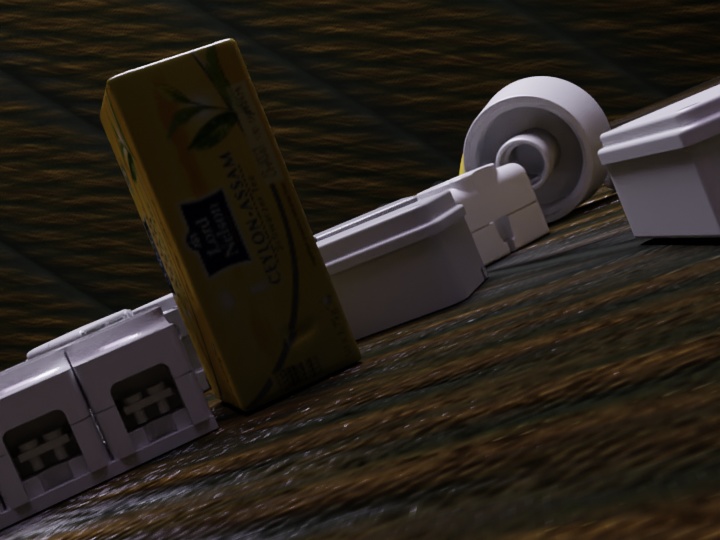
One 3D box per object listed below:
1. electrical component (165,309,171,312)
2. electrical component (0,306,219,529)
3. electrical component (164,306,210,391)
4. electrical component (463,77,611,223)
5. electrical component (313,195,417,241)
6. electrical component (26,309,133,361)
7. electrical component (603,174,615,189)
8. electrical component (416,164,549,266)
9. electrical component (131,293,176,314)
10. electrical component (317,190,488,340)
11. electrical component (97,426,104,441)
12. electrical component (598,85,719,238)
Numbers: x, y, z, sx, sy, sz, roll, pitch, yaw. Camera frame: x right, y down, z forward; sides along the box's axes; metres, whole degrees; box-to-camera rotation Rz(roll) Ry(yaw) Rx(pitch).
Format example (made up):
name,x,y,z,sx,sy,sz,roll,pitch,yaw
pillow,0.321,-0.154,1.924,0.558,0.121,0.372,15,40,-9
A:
name,x,y,z,sx,sy,sz,roll,pitch,yaw
electrical component,-0.144,0.055,0.843,0.055,0.047,0.055,-23,4,2
electrical component,-0.155,0.076,0.518,0.150,0.061,0.089,-24,4,-16
electrical component,-0.119,0.052,0.681,0.057,0.058,0.078,-15,8,44
electrical component,0.129,-0.085,0.804,0.108,0.108,0.060,-20,10,30
electrical component,0.006,-0.015,0.889,0.109,0.056,0.109,-23,4,-5
electrical component,-0.210,0.076,0.825,0.061,0.061,0.096,-21,4,17
electrical component,0.232,-0.100,0.839,0.077,0.044,0.079,-19,5,40
electrical component,0.075,-0.035,0.731,0.095,0.059,0.054,-26,5,-36
electrical component,-0.134,0.040,0.921,0.113,0.057,0.078,-20,5,38
electrical component,0.009,0.001,0.631,0.113,0.057,0.078,-21,4,21
electrical component,-0.148,0.069,0.611,0.048,0.055,0.066,-22,4,14
electrical component,0.178,-0.058,0.480,0.109,0.056,0.109,-23,4,-5
